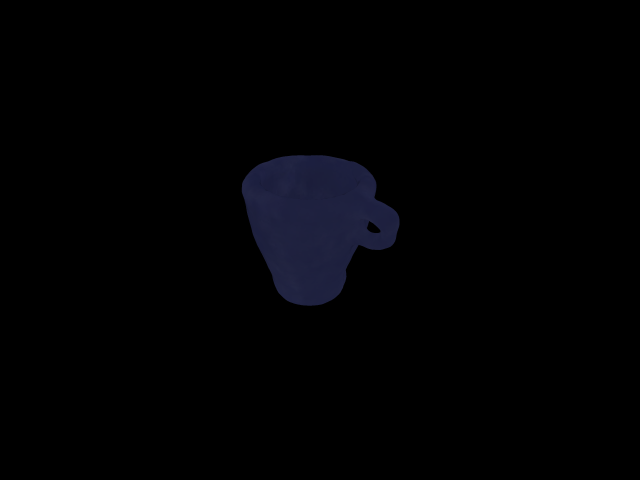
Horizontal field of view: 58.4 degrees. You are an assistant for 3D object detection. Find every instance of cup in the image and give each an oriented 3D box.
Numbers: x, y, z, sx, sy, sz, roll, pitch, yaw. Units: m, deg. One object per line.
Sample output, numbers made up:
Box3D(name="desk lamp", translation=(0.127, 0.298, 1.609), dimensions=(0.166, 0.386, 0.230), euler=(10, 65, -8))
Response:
Box3D(name="cup", translation=(0.004, 0.001, 0.400), dimensions=(0.117, 0.095, 0.092), euler=(22, 37, 34))
